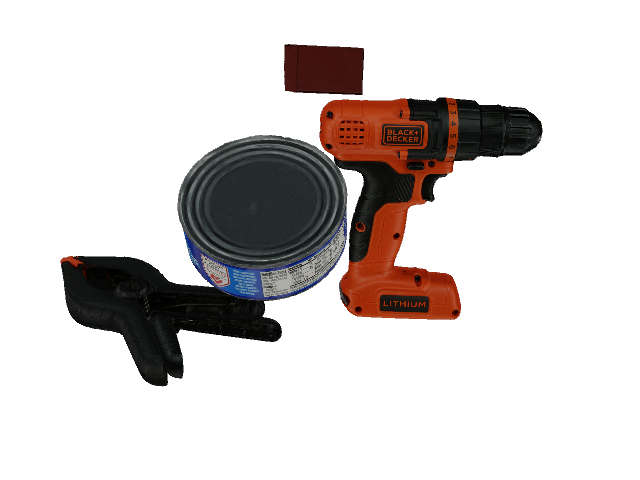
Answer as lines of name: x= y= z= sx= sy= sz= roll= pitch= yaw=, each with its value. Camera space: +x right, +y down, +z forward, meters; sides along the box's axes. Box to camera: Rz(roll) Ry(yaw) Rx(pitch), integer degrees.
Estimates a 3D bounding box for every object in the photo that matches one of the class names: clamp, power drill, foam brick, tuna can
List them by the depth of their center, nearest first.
tuna can: x=-0.029 y=-0.012 z=0.549 sx=0.086 sy=0.086 sz=0.034 roll=0 pitch=-37 yaw=3
clamp: x=-0.130 y=0.047 z=0.828 sx=0.120 sy=0.039 sz=0.172 roll=-21 pitch=38 yaw=-40
power drill: x=0.088 y=-0.028 z=0.902 sx=0.184 sy=0.188 sz=0.057 roll=2 pitch=17 yaw=-1
clamp: x=-0.169 y=0.087 z=1.153 sx=0.210 sy=0.036 sz=0.164 roll=19 pitch=21 yaw=27
foam brick: x=0.003 y=-0.186 z=1.164 sx=0.078 sy=0.051 sz=0.053 roll=0 pitch=11 yaw=-16
